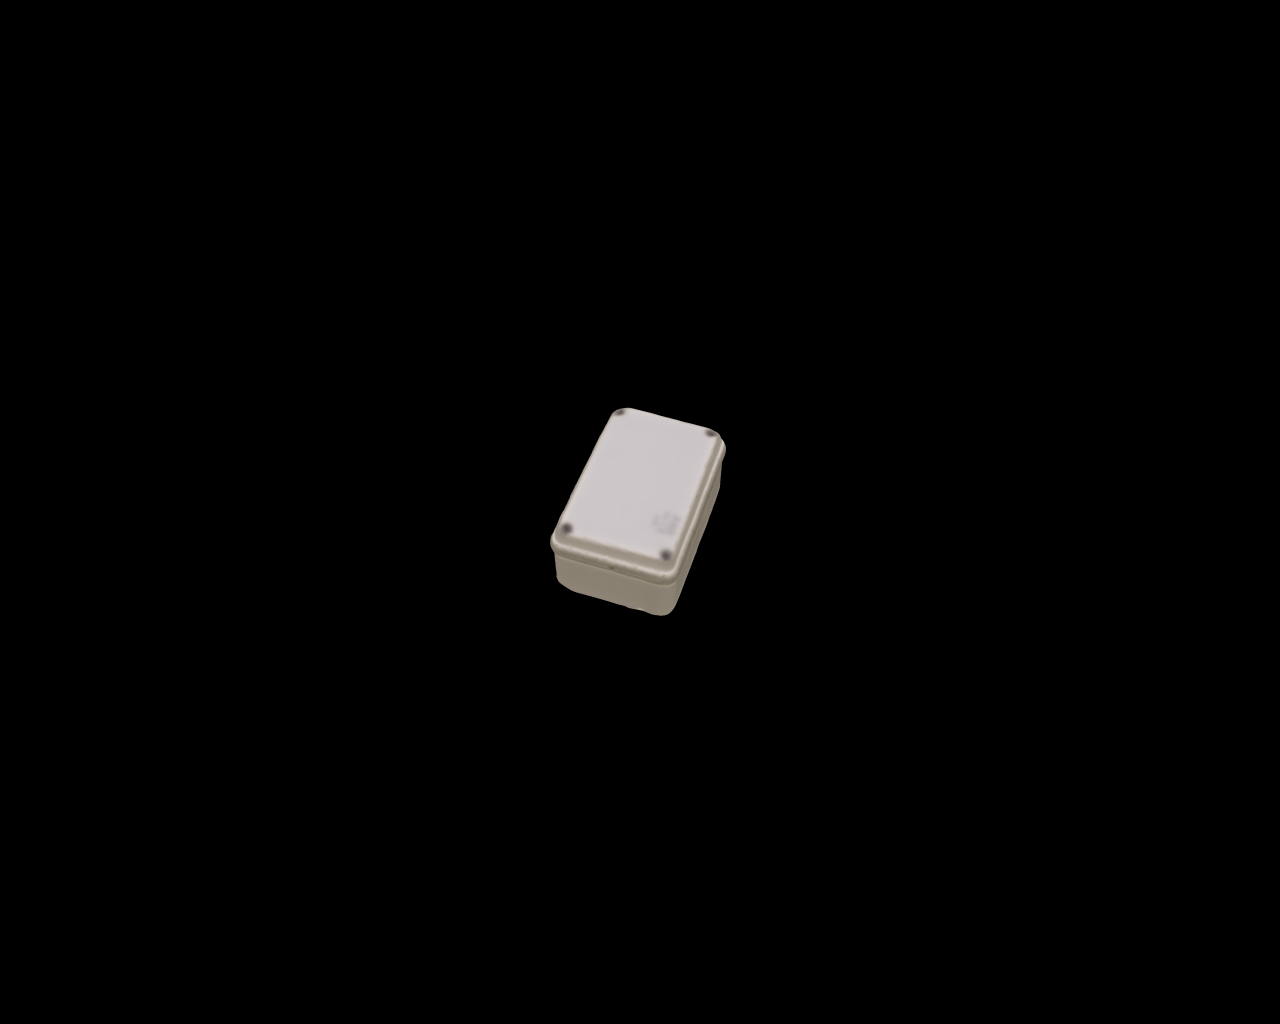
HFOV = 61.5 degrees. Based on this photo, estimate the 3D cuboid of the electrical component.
[{"bbox_3d":[0.001,-0.003,0.650,0.078,0.113,0.057,15,-36,11],"label":"electrical component"}]
